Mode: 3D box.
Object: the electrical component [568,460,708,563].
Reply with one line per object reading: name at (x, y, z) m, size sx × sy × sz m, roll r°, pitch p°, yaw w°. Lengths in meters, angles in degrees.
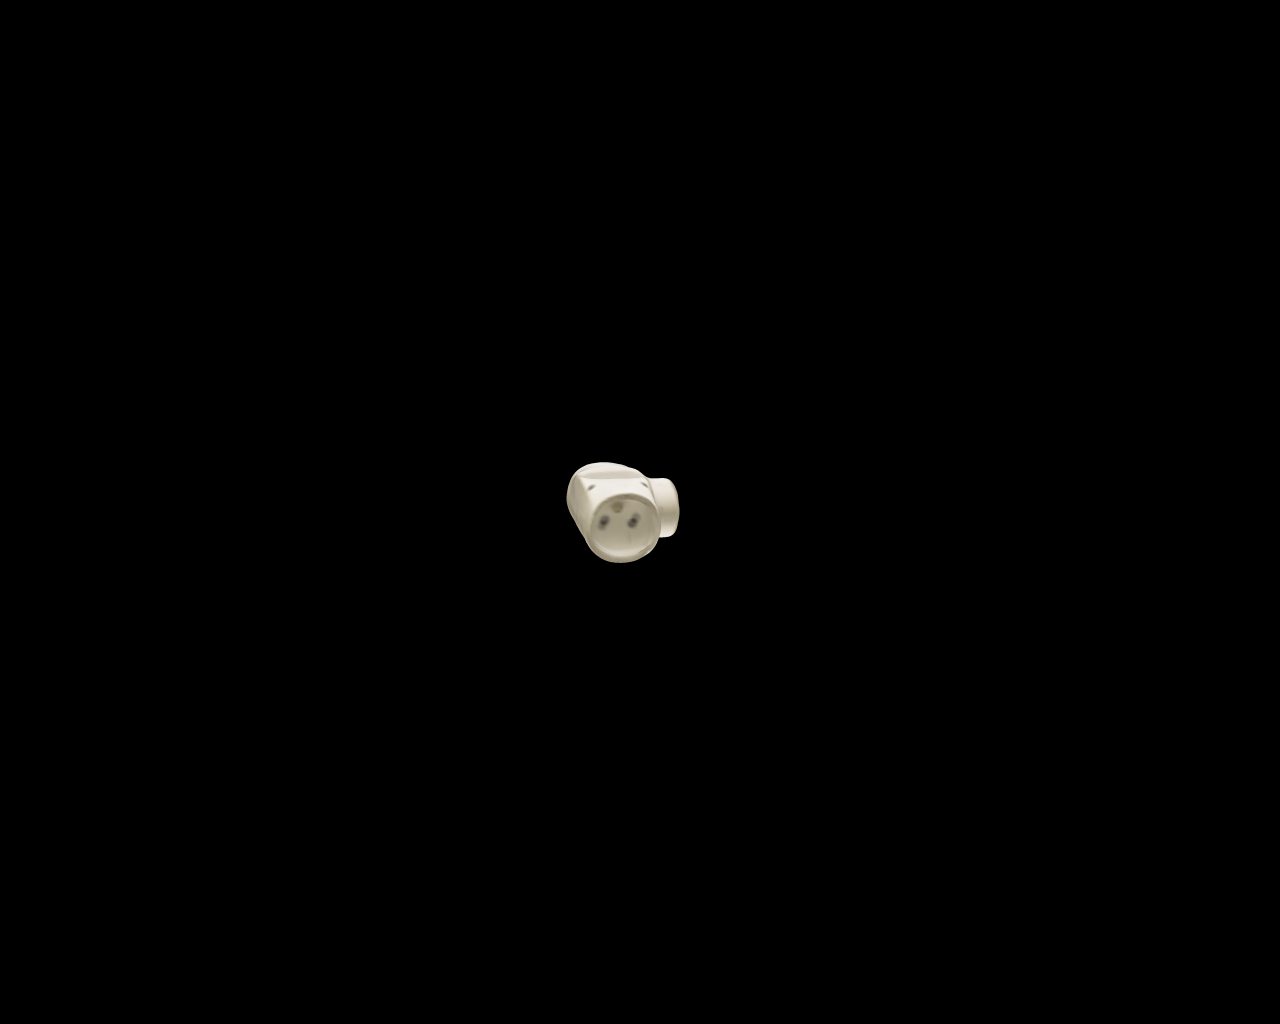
electrical component at (0.001, -0.003, 0.650) m, size 0.079 × 0.043 × 0.077 m, roll -3°, pitch 16°, yaw -11°
